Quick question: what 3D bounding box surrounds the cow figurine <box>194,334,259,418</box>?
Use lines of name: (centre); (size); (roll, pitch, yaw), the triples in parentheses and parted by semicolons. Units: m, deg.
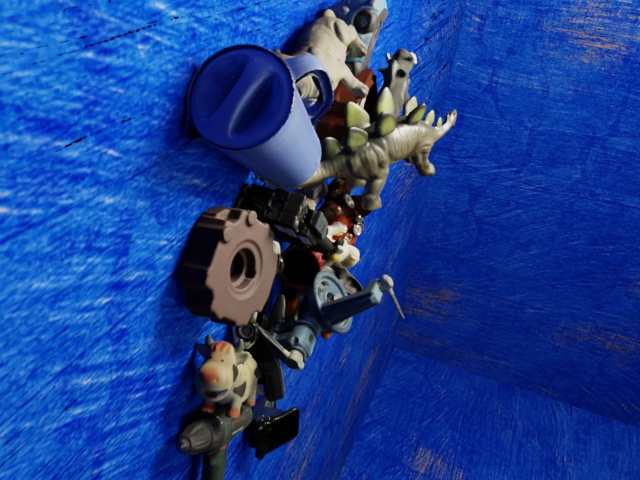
cow figurine: (-0.151, 0.221, 0.885); (0.195, 0.086, 0.127); (47, 51, -78)

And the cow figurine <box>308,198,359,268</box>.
cow figurine: (0.000, -0.004, 1.040); (0.068, 0.167, 0.098); (-55, 168, 27)

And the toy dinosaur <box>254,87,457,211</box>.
toy dinosaur: (0.091, -0.165, 0.998); (0.471, 0.105, 0.198); (-30, 138, -23)

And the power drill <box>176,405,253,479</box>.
power drill: (-0.197, 0.384, 0.928); (0.232, 0.086, 0.207); (-16, 113, -74)

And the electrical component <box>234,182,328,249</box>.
electrical component: (-0.056, -0.037, 0.874); (0.114, 0.134, 0.058); (59, 49, -71)

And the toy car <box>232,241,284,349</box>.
toy car: (-0.112, 0.097, 0.958); (0.073, 0.056, 0.201); (-16, 122, -77)

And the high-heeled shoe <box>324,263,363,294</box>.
high-heeled shoe: (0.029, 0.067, 1.229); (0.248, 0.145, 0.086); (79, 30, -60)

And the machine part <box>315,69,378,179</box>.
machine part: (0.060, -0.242, 1.121); (0.200, 0.087, 0.201); (88, 21, -48)

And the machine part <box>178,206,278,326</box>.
machine part: (-0.127, 0.040, 0.787); (0.179, 0.056, 0.179); (-26, 120, -58)

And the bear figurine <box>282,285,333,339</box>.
bear figurine: (0.006, 0.163, 1.189); (0.195, 0.132, 0.120); (38, 81, -39)

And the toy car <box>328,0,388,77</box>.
toy car: (0.052, -0.374, 0.967); (0.109, 0.103, 0.161); (-55, 169, -53)

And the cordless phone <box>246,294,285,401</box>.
cordless phone: (-0.099, 0.212, 1.082); (0.146, 0.089, 0.184); (88, 11, -45)

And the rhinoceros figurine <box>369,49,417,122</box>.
rhinoceros figurine: (0.147, -0.306, 1.102); (0.190, 0.073, 0.112); (-68, 152, -25)

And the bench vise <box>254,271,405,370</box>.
bench vise: (0.019, 0.127, 0.957); (0.128, 0.241, 0.224); (60, 28, -9)

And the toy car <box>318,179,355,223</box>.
toy car: (0.036, -0.098, 1.167); (0.053, 0.089, 0.202); (50, 27, -17)

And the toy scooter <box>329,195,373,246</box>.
toy scooter: (0.062, -0.044, 1.196); (0.075, 0.135, 0.184); (53, 19, -26)

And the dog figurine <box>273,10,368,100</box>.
dog figurine: (-0.021, -0.293, 0.844); (0.190, 0.121, 0.172); (-6, 77, -54)

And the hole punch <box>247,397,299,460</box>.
hole punch: (-0.117, 0.407, 1.210); (0.116, 0.092, 0.142); (-21, 134, -32)
